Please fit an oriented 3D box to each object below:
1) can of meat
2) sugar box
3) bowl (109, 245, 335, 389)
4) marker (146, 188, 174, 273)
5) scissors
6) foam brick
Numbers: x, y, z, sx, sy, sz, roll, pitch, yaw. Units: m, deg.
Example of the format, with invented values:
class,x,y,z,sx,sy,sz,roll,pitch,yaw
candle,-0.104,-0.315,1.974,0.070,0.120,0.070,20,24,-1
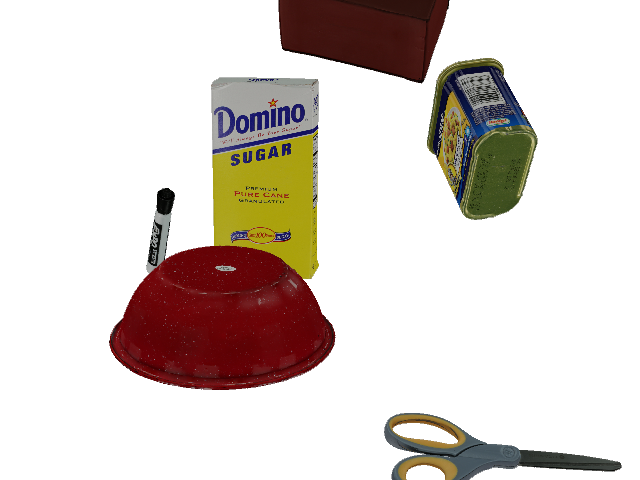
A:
class,x,y,z,sx,sy,sz,roll,pitch,yaw
can of meat,0.129,-0.080,0.855,0.057,0.084,0.102,-9,-41,-11
sugar box,-0.049,-0.056,0.956,0.093,0.176,0.048,1,16,7
bowl,-0.069,0.045,0.757,0.162,0.055,0.162,1,20,-1
marker,-0.173,-0.010,1.157,0.020,0.121,0.020,9,43,-9
scissors,0.147,0.195,0.899,0.202,0.016,0.096,14,40,13
foam brick,0.023,-0.122,0.536,0.078,0.053,0.051,15,-25,11
